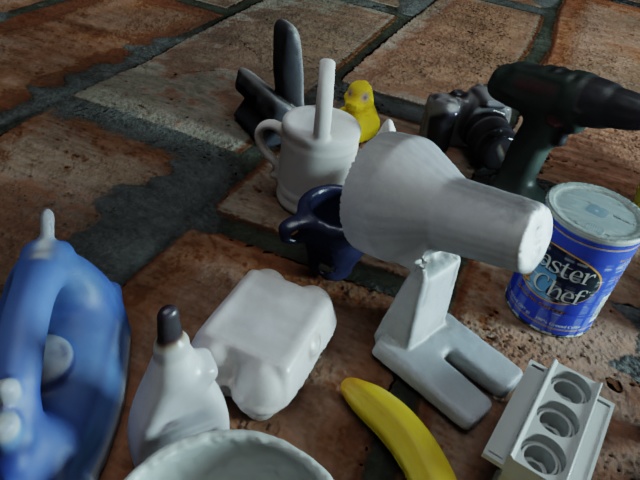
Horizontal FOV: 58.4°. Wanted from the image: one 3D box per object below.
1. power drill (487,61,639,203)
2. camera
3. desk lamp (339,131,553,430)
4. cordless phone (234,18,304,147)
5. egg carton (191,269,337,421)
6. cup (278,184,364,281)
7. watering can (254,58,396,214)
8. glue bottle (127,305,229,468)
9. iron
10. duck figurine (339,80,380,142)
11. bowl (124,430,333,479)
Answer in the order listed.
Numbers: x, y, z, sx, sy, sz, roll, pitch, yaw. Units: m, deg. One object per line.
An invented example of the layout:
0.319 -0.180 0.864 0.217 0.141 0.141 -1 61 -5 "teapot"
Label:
0.311 -0.133 0.770 0.076 0.208 0.228 -20 47 -30 "power drill"
0.247 -0.180 0.901 0.143 0.101 0.136 0 40 -11 "camera"
0.113 0.026 0.533 0.118 0.213 0.202 -28 51 -36 "desk lamp"
-0.067 -0.248 0.858 0.094 0.185 0.147 -20 47 -31 "cordless phone"
-0.051 0.093 0.535 0.107 0.069 0.150 20 40 13 "egg carton"
0.006 0.002 0.636 0.118 0.095 0.091 -17 45 -28 "cup"
0.009 -0.132 0.722 0.173 0.194 0.100 -6 41 -17 "watering can"
-0.105 0.110 0.420 0.078 0.173 0.037 -15 44 -26 "glue bottle"
-0.215 0.100 0.438 0.119 0.141 0.258 -2 40 -13 "iron"
0.063 -0.216 0.922 0.077 0.086 0.105 19 40 13 "duck figurine"
-0.062 0.216 0.377 0.167 0.075 0.167 5 39 -4 "bowl"
